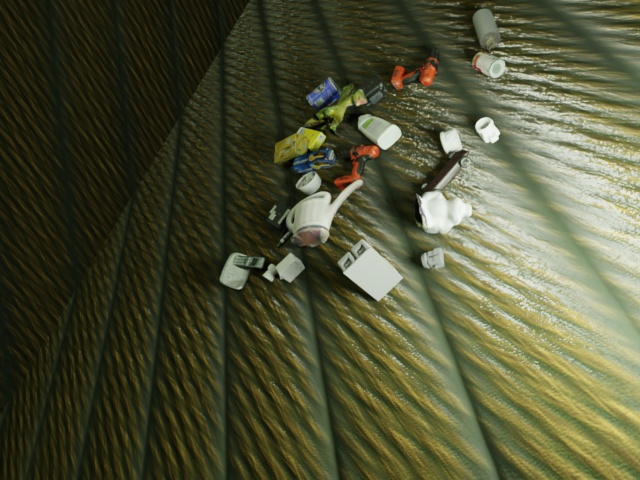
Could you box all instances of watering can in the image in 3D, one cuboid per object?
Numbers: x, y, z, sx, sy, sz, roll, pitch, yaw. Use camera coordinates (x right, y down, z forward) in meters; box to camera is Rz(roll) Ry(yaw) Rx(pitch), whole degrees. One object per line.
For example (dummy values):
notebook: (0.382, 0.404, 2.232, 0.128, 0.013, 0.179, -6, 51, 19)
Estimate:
watering can: (0.006, -0.096, 1.908, 0.344, 0.230, 0.102, -21, -43, 31)

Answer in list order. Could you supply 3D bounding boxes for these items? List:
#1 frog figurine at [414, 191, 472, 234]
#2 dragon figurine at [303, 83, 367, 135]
frog figurine: (0.373, -0.088, 1.570, 0.159, 0.140, 0.120, -8, -35, -5)
dragon figurine: (0.072, -0.585, 2.260, 0.120, 0.245, 0.412, 45, -12, -26)
